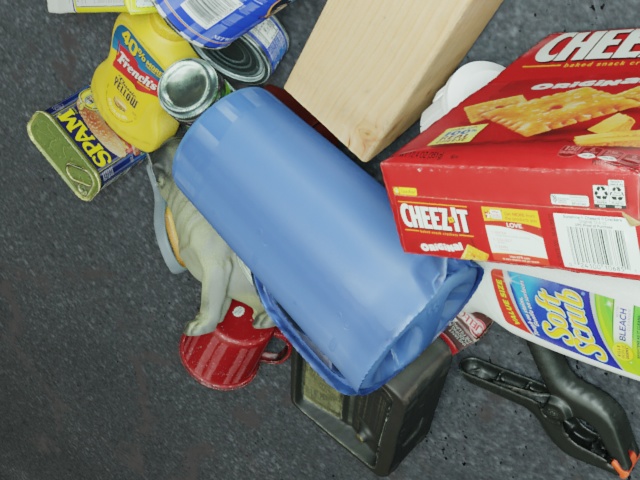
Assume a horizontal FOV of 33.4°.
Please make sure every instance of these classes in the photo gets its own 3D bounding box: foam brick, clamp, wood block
[{"bbox_3d":[-0.029,-0.095,0.937,0.078,0.052,0.051,24,136,30],"label":"foam brick"},{"bbox_3d":[0.206,0.129,0.910,0.171,0.039,0.120,36,146,12],"label":"clamp"},{"bbox_3d":[0.064,-0.163,0.758,0.091,0.090,0.206,43,142,8],"label":"wood block"}]

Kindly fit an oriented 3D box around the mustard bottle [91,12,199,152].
[{"bbox_3d":[-0.153,-0.165,0.987,0.096,0.058,0.192,51,146,6],"label":"mustard bottle"}]

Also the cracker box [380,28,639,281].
[{"bbox_3d":[0.165,-0.063,0.643,0.164,0.213,0.072,6,124,41],"label":"cracker box"}]

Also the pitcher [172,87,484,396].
[{"bbox_3d":[-0.006,0.001,0.839,0.243,0.149,0.145,44,179,18],"label":"pitcher"}]

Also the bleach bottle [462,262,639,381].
[{"bbox_3d":[0.191,0.049,0.826,0.251,0.068,0.102,12,128,36],"label":"bleach bottle"}]

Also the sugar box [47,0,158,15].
[{"bbox_3d":[-0.189,-0.244,0.927,0.176,0.048,0.093,19,115,55],"label":"sugar box"}]

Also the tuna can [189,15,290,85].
[{"bbox_3d":[-0.071,-0.171,0.904,0.086,0.033,0.086,25,158,11],"label":"tuna can"}]

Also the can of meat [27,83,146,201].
[{"bbox_3d":[-0.236,-0.105,1.106,0.102,0.083,0.058,51,142,-2],"label":"can of meat"}]

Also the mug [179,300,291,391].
[{"bbox_3d":[-0.085,0.104,1.144,0.117,0.093,0.082,18,137,-10],"label":"mug"}]

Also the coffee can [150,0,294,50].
[{"bbox_3d":[-0.049,-0.217,0.785,0.141,0.102,0.103,-25,103,35],"label":"coffee can"}]

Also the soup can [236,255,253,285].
[{"bbox_3d":[-0.016,0.004,0.956,0.068,0.102,0.068,41,157,22],"label":"soup can"}]

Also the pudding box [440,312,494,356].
[{"bbox_3d":[0.088,0.056,0.961,0.113,0.039,0.090,49,144,1],"label":"pudding box"}]

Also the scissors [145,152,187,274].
[{"bbox_3d":[-0.159,-0.062,1.110,0.016,0.096,0.202,-16,80,19],"label":"scissors"}]
